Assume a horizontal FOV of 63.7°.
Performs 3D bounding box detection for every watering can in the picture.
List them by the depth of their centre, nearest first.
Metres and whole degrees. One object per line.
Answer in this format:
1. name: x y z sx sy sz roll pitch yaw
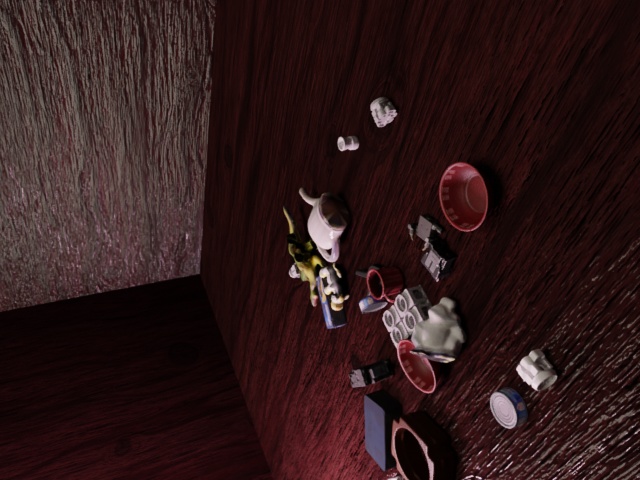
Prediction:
1. watering can: 0.006 -0.094 1.858 0.354 0.104 0.219 69 151 25

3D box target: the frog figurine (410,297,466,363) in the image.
1. frog figurine: 0.312 0.232 1.344 0.137 0.121 0.162 -3 63 42

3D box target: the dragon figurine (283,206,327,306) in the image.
1. dragon figurine: -0.077 0.077 2.107 0.237 0.123 0.418 102 150 -53
